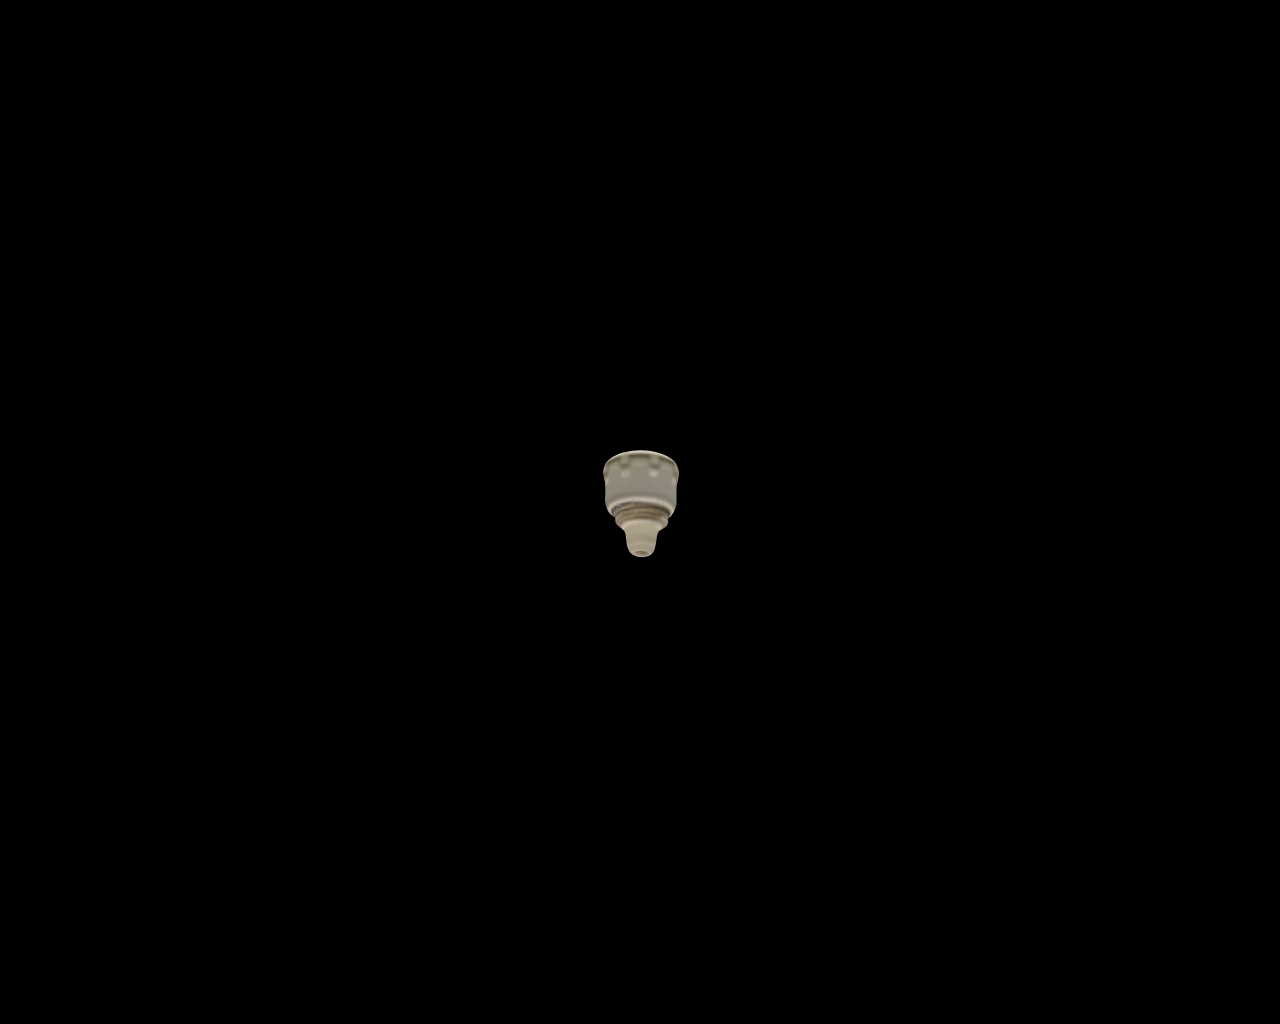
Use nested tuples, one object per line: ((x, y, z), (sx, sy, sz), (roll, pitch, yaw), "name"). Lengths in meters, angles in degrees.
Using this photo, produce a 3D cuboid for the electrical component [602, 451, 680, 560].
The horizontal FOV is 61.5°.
((0.001, -0.003, 0.650), (0.048, 0.062, 0.048), (0, -22, 0), "electrical component")
